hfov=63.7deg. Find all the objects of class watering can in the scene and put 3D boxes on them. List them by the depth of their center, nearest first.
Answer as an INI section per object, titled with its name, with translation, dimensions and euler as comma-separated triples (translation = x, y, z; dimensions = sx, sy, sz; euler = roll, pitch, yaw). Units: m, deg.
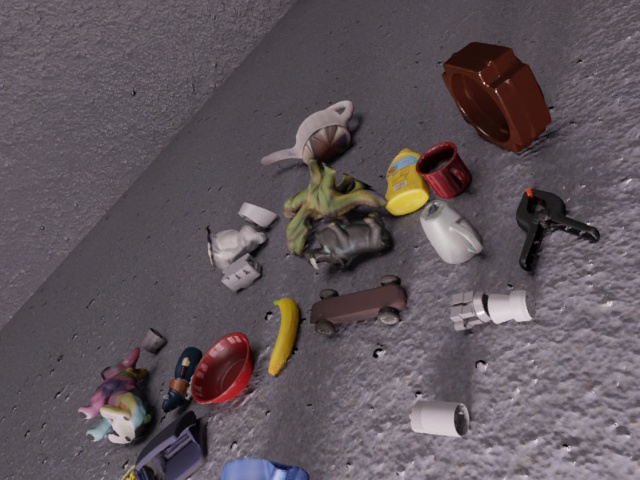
[watering can]
translation = -0.032, -0.293, 1.554
dimensions = 0.345, 0.102, 0.229
euler = -36, 32, 12

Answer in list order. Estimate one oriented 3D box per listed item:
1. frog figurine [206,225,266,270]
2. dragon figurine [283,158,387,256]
[frog figurine]
translation = -0.229, 0.017, 1.431
dimensions = 0.160, 0.121, 0.139
euler = -7, 20, -9
[dragon figurine]
translation = 0.004, -0.064, 1.268
dimensions = 0.241, 0.121, 0.416
euler = -59, 28, 7
